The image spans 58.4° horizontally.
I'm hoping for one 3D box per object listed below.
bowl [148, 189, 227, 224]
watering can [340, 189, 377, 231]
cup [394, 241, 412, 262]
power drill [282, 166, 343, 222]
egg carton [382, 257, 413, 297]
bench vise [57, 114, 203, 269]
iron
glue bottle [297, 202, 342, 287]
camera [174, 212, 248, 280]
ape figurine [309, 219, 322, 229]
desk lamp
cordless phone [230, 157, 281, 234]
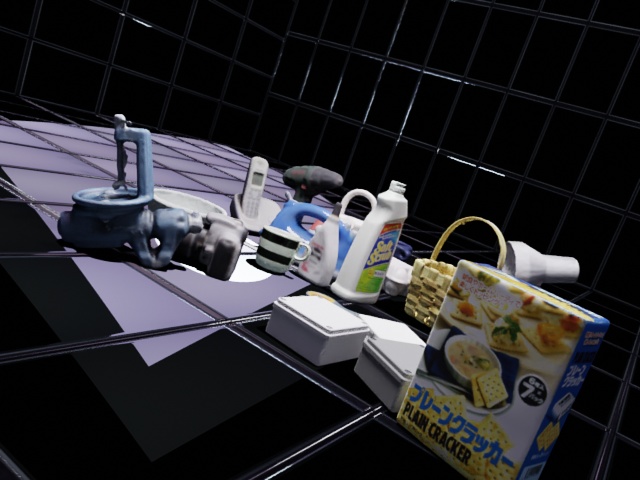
[{"bbox_3d":[-0.279,-0.045,1.171,0.167,0.075,0.167,19,10,-3],"label":"bowl"},{"bbox_3d":[0.080,-0.029,1.411,0.101,0.194,0.172,18,11,-9],"label":"watering can"},{"bbox_3d":[0.187,0.051,1.470,0.092,0.095,0.117,14,12,-28],"label":"cup"},{"bbox_3d":[-0.038,-0.102,1.531,0.076,0.208,0.228,11,13,-39],"label":"power drill"},{"bbox_3d":[0.157,0.078,1.350,0.149,0.069,0.108,28,13,38],"label":"egg carton"},{"bbox_3d":[-0.290,-0.078,0.919,0.208,0.220,0.121,12,13,-37],"label":"bench vise"},{"bbox_3d":[0.000,-0.007,1.300,0.257,0.141,0.119,22,11,15],"label":"iron"},{"bbox_3d":[0.011,0.004,1.174,0.077,0.173,0.037,27,13,36],"label":"glue bottle"},{"bbox_3d":[-0.204,-0.006,1.037,0.137,0.101,0.143,18,11,-6],"label":"camera"},{"bbox_3d":[-0.001,-0.017,1.486,0.076,0.092,0.077,16,11,-16],"label":"ape figurine"},{"bbox_3d":[0.499,0.123,1.340,0.203,0.213,0.118,18,10,-5],"label":"desk lamp"},{"bbox_3d":[-0.142,-0.107,1.434,0.148,0.185,0.093,8,15,-46],"label":"cordless phone"}]
